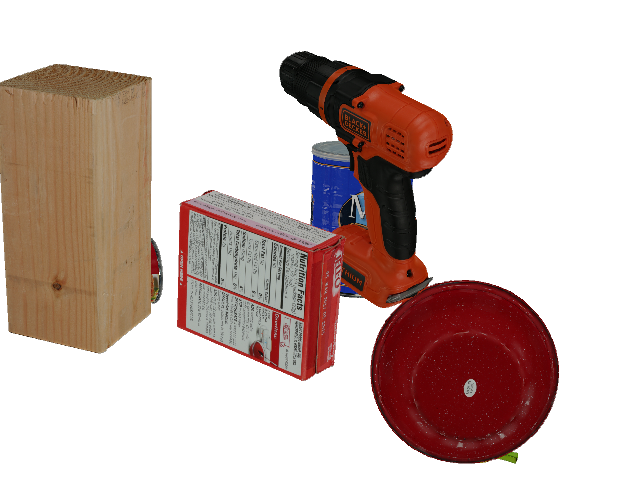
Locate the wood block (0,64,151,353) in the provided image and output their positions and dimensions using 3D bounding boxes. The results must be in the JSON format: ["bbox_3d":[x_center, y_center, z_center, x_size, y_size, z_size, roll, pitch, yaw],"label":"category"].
[{"bbox_3d":[-0.194,-0.028,0.855,0.091,0.206,0.090,11,23,16],"label":"wood block"}]

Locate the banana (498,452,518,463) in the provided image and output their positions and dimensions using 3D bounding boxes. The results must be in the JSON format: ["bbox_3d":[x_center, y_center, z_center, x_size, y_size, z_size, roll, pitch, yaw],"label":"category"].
[{"bbox_3d":[0.168,0.214,1.280,0.069,0.037,0.198,10,20,-17],"label":"banana"}]

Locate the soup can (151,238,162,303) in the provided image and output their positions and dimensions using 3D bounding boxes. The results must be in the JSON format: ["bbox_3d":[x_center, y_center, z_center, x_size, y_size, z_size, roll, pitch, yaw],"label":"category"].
[{"bbox_3d":[-0.214,0.034,1.049,0.102,0.068,0.069,-5,2,-28],"label":"soup can"}]

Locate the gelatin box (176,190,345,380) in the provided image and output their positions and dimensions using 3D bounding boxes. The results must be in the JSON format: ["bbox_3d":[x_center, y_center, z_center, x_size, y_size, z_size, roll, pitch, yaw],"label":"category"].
[{"bbox_3d":[-0.032,0.022,0.546,0.089,0.073,0.030,19,28,30],"label":"gelatin box"}]

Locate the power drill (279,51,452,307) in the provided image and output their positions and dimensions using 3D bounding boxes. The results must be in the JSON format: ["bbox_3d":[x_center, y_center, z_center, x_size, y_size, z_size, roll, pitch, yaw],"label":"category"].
[{"bbox_3d":[0.031,-0.051,0.879,0.057,0.188,0.185,-25,40,-28],"label":"power drill"}]

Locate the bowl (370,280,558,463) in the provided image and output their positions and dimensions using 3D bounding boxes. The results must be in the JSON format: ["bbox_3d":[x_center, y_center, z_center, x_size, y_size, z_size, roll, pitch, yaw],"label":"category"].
[{"bbox_3d":[0.122,0.116,0.894,0.162,0.162,0.055,0,6,5],"label":"bowl"}]

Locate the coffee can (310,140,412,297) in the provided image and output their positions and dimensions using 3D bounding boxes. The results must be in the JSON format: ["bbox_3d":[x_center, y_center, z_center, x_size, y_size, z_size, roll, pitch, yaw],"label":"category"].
[{"bbox_3d":[0.040,-0.024,1.069,0.103,0.140,0.103,2,13,-1],"label":"coffee can"}]
